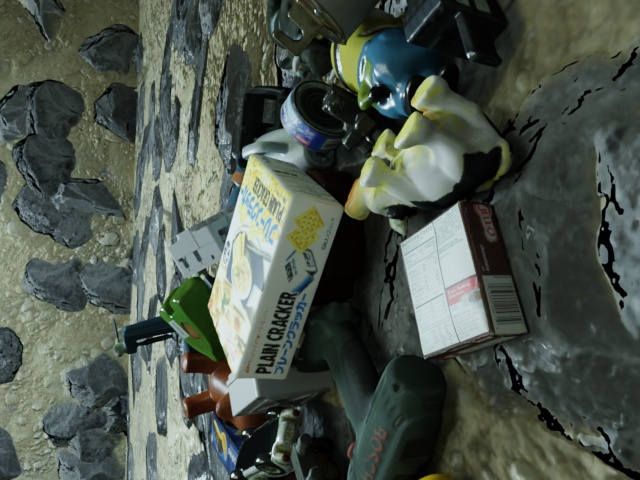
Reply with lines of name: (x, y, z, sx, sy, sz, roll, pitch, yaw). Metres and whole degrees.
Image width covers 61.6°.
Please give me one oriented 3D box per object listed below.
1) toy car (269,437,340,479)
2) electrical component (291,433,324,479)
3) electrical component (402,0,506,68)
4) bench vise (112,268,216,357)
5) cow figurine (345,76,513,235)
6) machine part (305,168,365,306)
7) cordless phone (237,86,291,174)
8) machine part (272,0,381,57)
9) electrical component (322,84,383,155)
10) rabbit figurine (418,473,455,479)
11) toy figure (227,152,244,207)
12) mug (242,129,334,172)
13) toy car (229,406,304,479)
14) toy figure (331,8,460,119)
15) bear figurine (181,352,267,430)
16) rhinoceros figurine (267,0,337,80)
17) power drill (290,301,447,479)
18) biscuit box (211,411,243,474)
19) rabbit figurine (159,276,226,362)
toy car: (-0.026, 0.326, 0.690, 0.202, 0.053, 0.089, 120, 158, -44)
electrical component: (-0.014, 0.248, 0.577, 0.094, 0.021, 0.063, 98, 155, -49)
electrical component: (0.111, -0.180, 0.441, 0.048, 0.075, 0.119, -43, 53, 54)
bench vise: (-0.264, 0.156, 1.002, 0.129, 0.241, 0.223, -121, 25, -43)
cow figurine: (0.088, -0.056, 0.471, 0.068, 0.098, 0.167, -66, 8, -28)
machine part: (-0.001, -0.002, 0.670, 0.179, 0.056, 0.179, -178, 90, -65)
cordless phone: (-0.094, -0.171, 0.868, 0.184, 0.089, 0.146, -142, 57, -72)
machine part: (0.048, -0.267, 0.486, 0.243, 0.079, 0.079, -51, 33, 2)
electrical component: (0.036, -0.128, 0.578, 0.045, 0.078, 0.102, -62, 15, 21)
rabbit figurine: (0.091, 0.281, 0.427, 0.162, 0.122, 0.173, 119, 158, -58)
toy figure: (-0.132, -0.088, 0.938, 0.058, 0.064, 0.154, -28, -50, -77)
mug: (-0.040, -0.116, 0.711, 0.107, 0.109, 0.080, -7, 76, 50)
toy car: (-0.069, 0.275, 0.703, 0.201, 0.056, 0.073, 129, 160, -51)
toy figure: (0.063, -0.168, 0.527, 0.180, 0.082, 0.089, 59, 139, 44)
bear figurine: (-0.147, 0.255, 0.865, 0.196, 0.132, 0.120, -157, 66, -68)
rhinoceros figurine: (-0.026, -0.277, 0.723, 0.190, 0.073, 0.112, 57, 135, 50)
power drill: (0.034, 0.181, 0.556, 0.207, 0.086, 0.231, -117, 38, -52)
biscuit box: (-0.126, 0.346, 0.883, 0.203, 0.059, 0.062, 15, 101, 63)
rabbit figurine: (-0.139, 0.095, 0.853, 0.159, 0.170, 0.121, 43, 147, 0)
